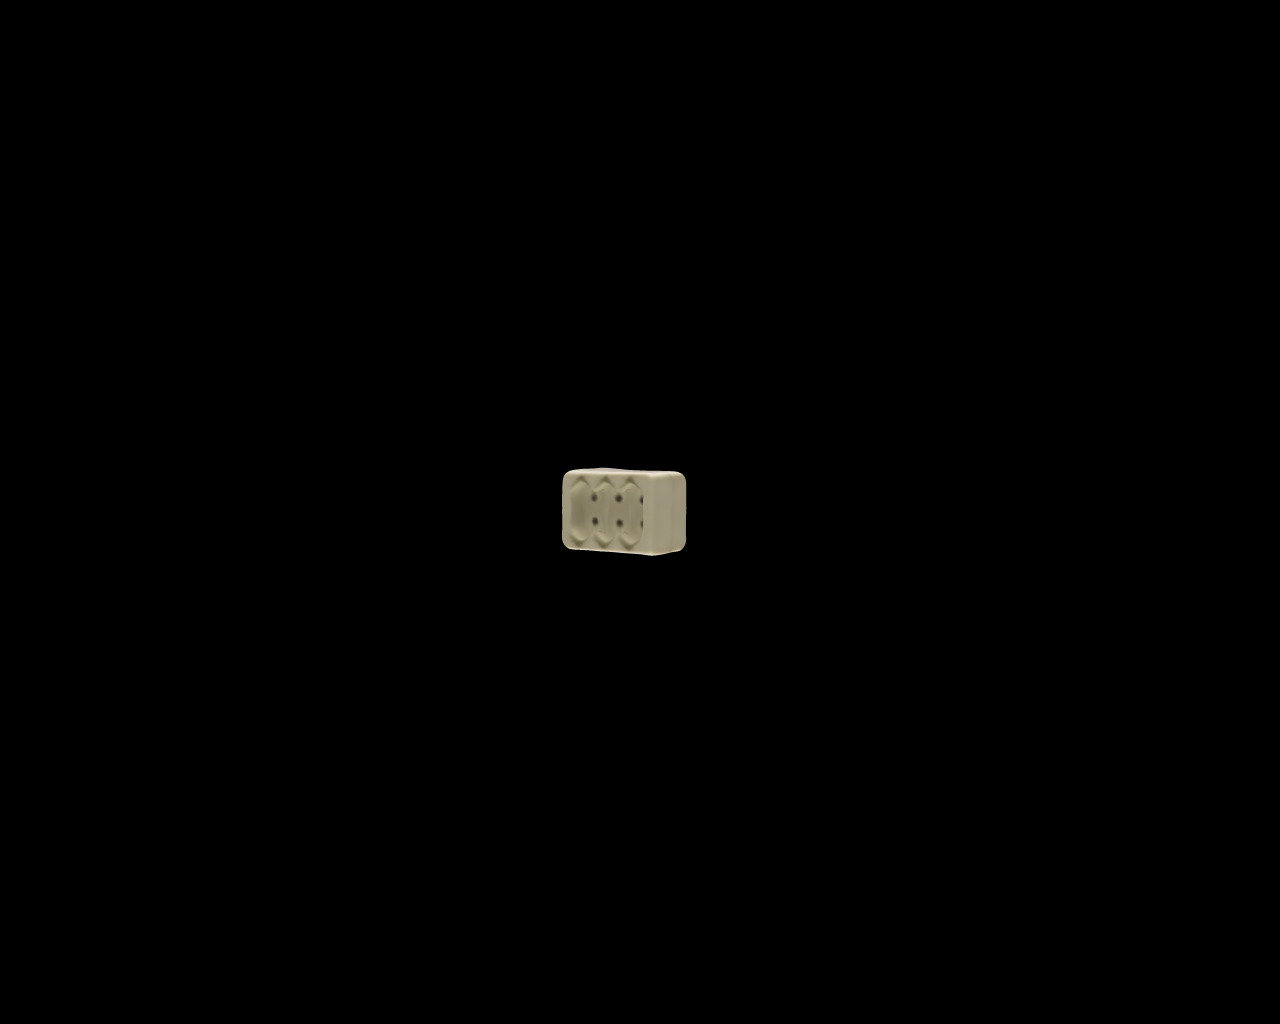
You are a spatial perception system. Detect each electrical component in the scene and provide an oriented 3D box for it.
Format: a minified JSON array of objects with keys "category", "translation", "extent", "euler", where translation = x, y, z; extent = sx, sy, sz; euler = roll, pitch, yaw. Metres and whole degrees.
[{"category":"electrical component","translation":[0.001,-0.003,0.650],"extent":[0.066,0.047,0.077],"euler":[4,7,33]}]
